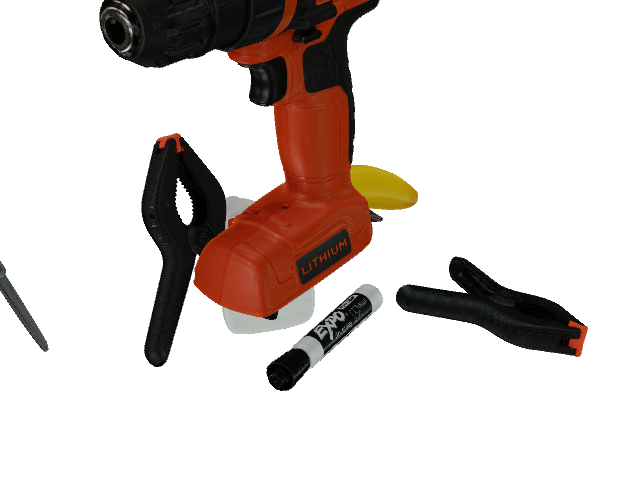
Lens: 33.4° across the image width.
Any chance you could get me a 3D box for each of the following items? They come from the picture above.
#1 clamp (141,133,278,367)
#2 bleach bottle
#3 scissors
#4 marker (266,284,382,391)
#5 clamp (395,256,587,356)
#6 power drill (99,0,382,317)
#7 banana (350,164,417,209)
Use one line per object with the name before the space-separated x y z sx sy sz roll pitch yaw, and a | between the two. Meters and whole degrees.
clamp | -0.113 0.003 1.018 0.036 0.210 0.164 -8 1 42
bleach bottle | -0.084 0.013 1.219 0.102 0.068 0.251 -7 28 -14
scissors | -0.325 0.013 1.073 0.016 0.201 0.096 -25 27 23
marker | 0.003 0.058 0.651 0.020 0.020 0.120 0 21 32
clamp | 0.168 0.060 0.996 0.172 0.039 0.120 20 31 20
power drill | -0.025 -0.060 0.506 0.057 0.188 0.184 25 39 31
banana | 0.019 -0.028 0.854 0.037 0.069 0.197 -34 1 32
